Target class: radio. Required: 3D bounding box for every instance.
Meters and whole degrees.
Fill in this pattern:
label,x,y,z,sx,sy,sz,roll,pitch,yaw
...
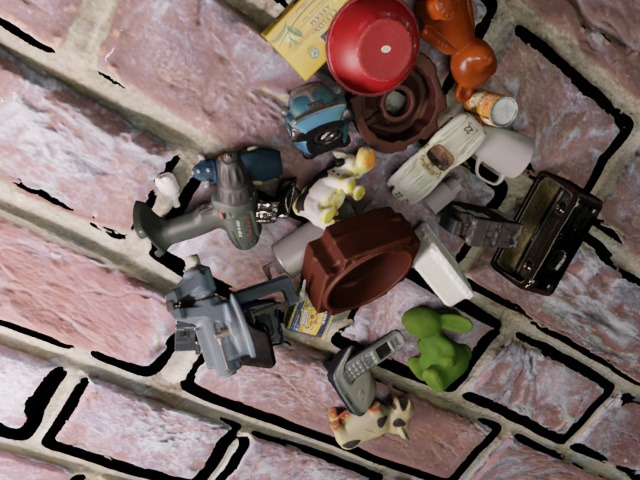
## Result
label,x,y,z,sx,sy,sz,roll,pitch,yaw
radio,0.451,-0.010,1.077,0.073,0.131,0.229,14,110,-20

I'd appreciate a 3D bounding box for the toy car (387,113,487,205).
label,x,y,z,sx,sy,sz,roll,pitch,yaw
toy car,0.210,-0.145,0.981,0.073,0.056,0.201,42,112,-10

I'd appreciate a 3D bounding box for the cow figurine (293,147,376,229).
label,x,y,z,sx,sy,sz,roll,pitch,yaw
cow figurine,0.027,-0.101,0.962,0.167,0.098,0.068,-55,146,-8

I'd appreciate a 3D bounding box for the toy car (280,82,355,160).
label,x,y,z,sx,sy,sz,roll,pitch,yaw
toy car,-0.005,-0.208,0.896,0.109,0.161,0.103,-20,77,2

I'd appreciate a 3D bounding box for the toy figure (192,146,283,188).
label,x,y,z,sx,sy,sz,roll,pitch,yaw
toy figure,-0.143,-0.123,0.933,0.154,0.064,0.057,-7,153,-4

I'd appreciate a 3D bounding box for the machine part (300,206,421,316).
label,x,y,z,sx,sy,sz,roll,pitch,yaw
machine part,0.073,0.044,0.982,0.201,0.087,0.200,-17,148,-20

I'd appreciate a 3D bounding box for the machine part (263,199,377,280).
label,x,y,z,sx,sy,sz,roll,pitch,yaw
machine part,-0.002,-0.003,1.009,0.243,0.079,0.079,-32,117,4

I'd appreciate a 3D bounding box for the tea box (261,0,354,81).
label,x,y,z,sx,sy,sz,roll,pitch,yaw
tea box,0.000,-0.351,0.856,0.169,0.068,0.098,-45,116,8

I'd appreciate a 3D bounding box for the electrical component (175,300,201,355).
label,x,y,z,sx,sy,sz,roll,pitch,yaw
electrical component,-0.249,0.172,1.009,0.048,0.119,0.074,1,116,-14

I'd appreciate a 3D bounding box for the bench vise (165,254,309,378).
label,x,y,z,sx,sy,sz,roll,pitch,yaw
bench vise,-0.142,0.113,0.952,0.241,0.128,0.223,-18,74,-15

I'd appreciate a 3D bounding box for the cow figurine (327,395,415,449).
label,x,y,z,sx,sy,sz,roll,pitch,yaw
cow figurine,0.126,0.414,1.224,0.195,0.086,0.127,-23,111,-5

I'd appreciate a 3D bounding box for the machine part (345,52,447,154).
label,x,y,z,sx,sy,sz,roll,pitch,yaw
machine part,0.132,-0.243,0.942,0.179,0.056,0.179,-5,116,-10

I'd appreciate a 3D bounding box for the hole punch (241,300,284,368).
label,x,y,z,sx,sy,sz,roll,pitch,yaw
hole punch,-0.135,0.183,1.069,0.116,0.092,0.142,1,120,18

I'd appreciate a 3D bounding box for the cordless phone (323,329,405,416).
label,x,y,z,sx,sy,sz,roll,pitch,yaw
cordless phone,0.113,0.277,1.161,0.184,0.089,0.146,-31,116,-2

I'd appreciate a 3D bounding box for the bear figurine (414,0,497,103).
label,x,y,z,sx,sy,sz,roll,pitch,yaw
bear figurine,0.242,-0.333,0.887,0.120,0.132,0.195,-41,110,-8

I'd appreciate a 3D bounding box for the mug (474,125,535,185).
label,x,y,z,sx,sy,sz,roll,pitch,yaw
mug,0.329,-0.165,1.014,0.107,0.081,0.109,25,112,-9

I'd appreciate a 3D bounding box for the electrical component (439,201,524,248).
label,x,y,z,sx,sy,sz,roll,pitch,yaw
electrical component,0.304,-0.030,1.044,0.134,0.115,0.058,6,108,-15

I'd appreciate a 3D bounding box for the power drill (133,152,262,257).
label,x,y,z,sx,sy,sz,roll,pitch,yaw
power drill,-0.203,-0.051,0.906,0.207,0.086,0.231,-18,148,0

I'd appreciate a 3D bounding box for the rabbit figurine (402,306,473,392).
label,x,y,z,sx,sy,sz,roll,pitch,yaw
rabbit figurine,0.250,0.211,1.145,0.159,0.121,0.170,-31,102,-2

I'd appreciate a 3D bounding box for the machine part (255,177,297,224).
label,x,y,z,sx,sy,sz,roll,pitch,yaw
machine part,-0.072,-0.064,0.937,0.039,0.139,0.084,25,111,7
